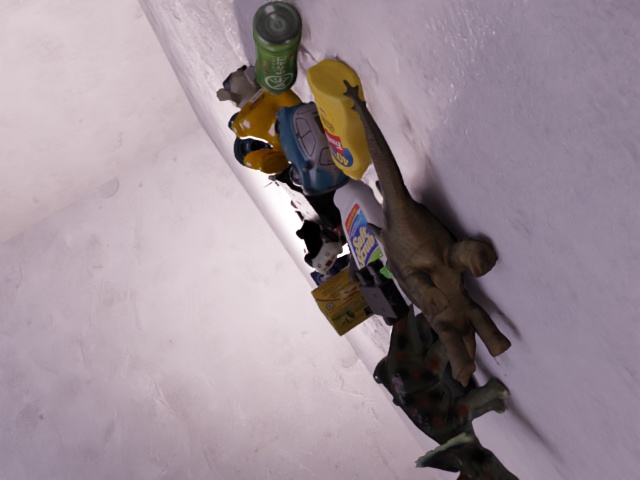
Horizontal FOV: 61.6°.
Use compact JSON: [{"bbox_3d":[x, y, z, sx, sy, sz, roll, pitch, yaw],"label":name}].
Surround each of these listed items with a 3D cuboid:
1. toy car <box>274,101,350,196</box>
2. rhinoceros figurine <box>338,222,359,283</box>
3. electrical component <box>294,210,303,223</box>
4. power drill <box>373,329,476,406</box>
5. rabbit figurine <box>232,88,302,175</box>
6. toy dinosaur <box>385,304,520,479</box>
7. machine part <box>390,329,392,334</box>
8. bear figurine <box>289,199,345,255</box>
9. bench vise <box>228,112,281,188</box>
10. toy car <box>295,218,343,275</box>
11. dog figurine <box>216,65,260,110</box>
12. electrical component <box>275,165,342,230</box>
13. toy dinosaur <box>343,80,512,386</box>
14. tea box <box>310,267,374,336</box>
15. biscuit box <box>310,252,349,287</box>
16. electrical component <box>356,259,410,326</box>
[{"bbox_3d":[-0.001,-0.161,0.864,0.103,0.109,0.161,-34,76,59],"label":"toy car"},{"bbox_3d":[0.092,0.033,1.004,0.112,0.073,0.190,103,153,-60],"label":"rhinoceros figurine"},{"bbox_3d":[-0.006,-0.044,1.380,0.119,0.075,0.048,55,171,-4],"label":"electrical component"},{"bbox_3d":[0.203,0.260,1.078,0.232,0.086,0.207,52,137,-8],"label":"power drill"},{"bbox_3d":[-0.074,-0.196,1.035,0.173,0.162,0.122,42,169,-34],"label":"rabbit figurine"},{"bbox_3d":[0.188,0.247,0.911,0.405,0.192,0.131,55,169,14],"label":"toy dinosaur"},{"bbox_3d":[0.209,0.254,1.212,0.079,0.079,0.242,51,168,41],"label":"machine part"},{"bbox_3d":[-0.017,-0.058,1.212,0.195,0.132,0.120,53,169,-12],"label":"bear figurine"},{"bbox_3d":[-0.121,-0.191,1.264,0.223,0.129,0.241,55,-175,-42],"label":"bench vise"},{"bbox_3d":[-0.002,-0.003,1.068,0.056,0.073,0.202,27,-162,-21],"label":"toy car"},{"bbox_3d":[-0.142,-0.303,1.194,0.191,0.121,0.172,-102,-14,-72],"label":"dog figurine"},{"bbox_3d":[-0.019,-0.086,1.006,0.114,0.058,0.134,54,166,-30],"label":"electrical component"},{"bbox_3d":[0.133,0.020,0.702,0.199,0.105,0.470,51,166,58],"label":"toy dinosaur"},{"bbox_3d":[0.079,0.104,1.084,0.098,0.170,0.068,49,169,54],"label":"tea box"},{"bbox_3d":[0.047,0.074,1.252,0.063,0.059,0.202,58,-159,5],"label":"biscuit box"},{"bbox_3d":[0.091,0.072,0.760,0.102,0.045,0.078,56,156,-5],"label":"electrical component"}]
